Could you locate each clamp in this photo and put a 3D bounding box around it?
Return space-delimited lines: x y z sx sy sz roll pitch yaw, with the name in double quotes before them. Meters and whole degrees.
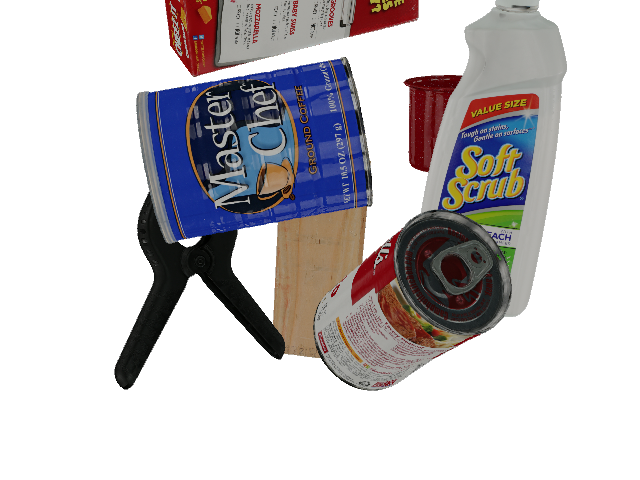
"clamp" -0.105 0.023 0.955 0.164 0.210 0.036 0 -2 -32

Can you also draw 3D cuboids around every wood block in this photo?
"wood block" 0.000 0.018 1.169 0.090 0.206 0.090 7 26 5

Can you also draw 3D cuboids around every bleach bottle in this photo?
"bleach bottle" 0.126 -0.070 0.808 0.103 0.251 0.068 10 24 15

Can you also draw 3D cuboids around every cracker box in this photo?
"cracker box" -0.025 -0.243 0.881 0.213 0.164 0.072 -18 43 -18

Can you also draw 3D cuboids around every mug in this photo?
"mug" 0.136 -0.109 1.001 0.117 0.081 0.093 3 16 11

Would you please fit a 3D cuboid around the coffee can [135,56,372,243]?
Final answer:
"coffee can" -0.043 -0.060 0.716 0.140 0.103 0.103 -10 0 -2

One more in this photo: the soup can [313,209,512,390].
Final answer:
"soup can" 0.047 0.035 0.574 0.068 0.068 0.102 0 -24 -27
